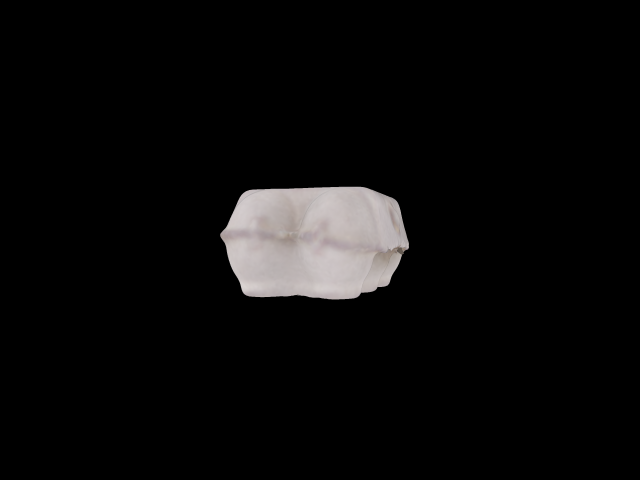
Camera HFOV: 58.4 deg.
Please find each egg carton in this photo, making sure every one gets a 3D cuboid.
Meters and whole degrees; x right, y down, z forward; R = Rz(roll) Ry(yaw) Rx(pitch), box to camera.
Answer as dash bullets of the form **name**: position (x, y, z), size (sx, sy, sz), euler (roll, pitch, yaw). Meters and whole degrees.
- **egg carton**: position (0.004, 0.001, 0.400), size (0.107, 0.069, 0.151), euler (0, 0, 16)
